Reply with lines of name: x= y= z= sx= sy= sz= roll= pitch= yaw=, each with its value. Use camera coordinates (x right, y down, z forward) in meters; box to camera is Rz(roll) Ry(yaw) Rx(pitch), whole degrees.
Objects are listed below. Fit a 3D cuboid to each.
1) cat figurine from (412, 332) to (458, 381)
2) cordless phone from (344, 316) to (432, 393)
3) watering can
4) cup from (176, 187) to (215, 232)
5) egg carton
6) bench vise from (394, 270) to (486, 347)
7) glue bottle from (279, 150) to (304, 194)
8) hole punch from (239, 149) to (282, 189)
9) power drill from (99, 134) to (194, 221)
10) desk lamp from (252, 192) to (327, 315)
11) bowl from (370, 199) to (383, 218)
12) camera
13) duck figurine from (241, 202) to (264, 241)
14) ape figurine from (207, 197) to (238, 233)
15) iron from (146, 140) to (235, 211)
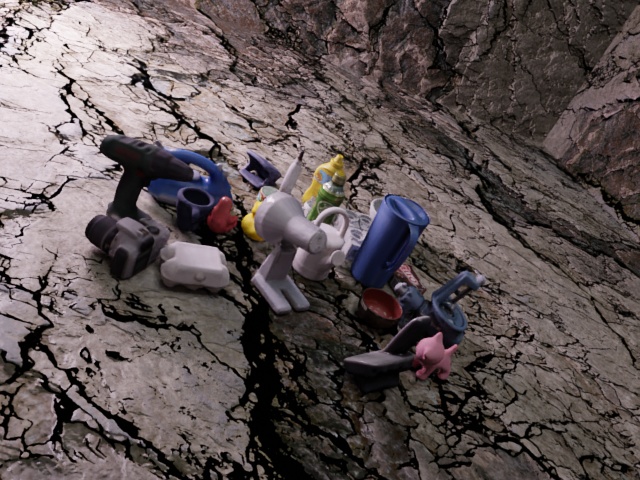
cat figurine: x=0.264 y=0.262 z=1.314 sx=0.128 sy=0.117 sz=0.067 roll=5 pitch=37 yaw=-33
cordless phone: x=0.147 y=0.226 z=1.210 sx=0.148 sy=0.185 sz=0.094 roll=-4 pitch=42 yaw=-42
watering can: x=0.015 y=0.005 z=1.433 sx=0.101 sy=0.194 sz=0.172 roll=-9 pitch=46 yaw=-46
cup: x=-0.307 y=-0.059 z=1.376 sx=0.092 sy=0.095 sz=0.117 roll=14 pitch=33 yaw=-22
egg carton: x=-0.273 y=0.061 z=1.245 sx=0.151 sy=0.069 sz=0.107 roll=10 pitch=35 yaw=-28
bench vise: x=0.294 y=0.152 z=1.405 sx=0.208 sy=0.219 sz=0.121 roll=18 pitch=31 yaw=-16
glue bottle: x=-0.081 y=-0.188 z=1.673 sx=0.037 sy=0.173 sz=0.078 roll=24 pitch=30 yaw=-5
hole punch: x=-0.174 y=-0.219 z=1.729 sx=0.108 sy=0.091 sz=0.101 roll=42 pitch=33 yaw=23
power drill: x=-0.402 y=-0.128 z=1.293 sx=0.229 sy=0.208 sz=0.076 roll=32 pitch=30 yaw=8
desk lamp: x=-0.073 y=0.024 z=1.315 sx=0.118 sy=0.213 sz=0.202 roll=-6 pitch=44 yaw=-44
bowl: x=0.222 y=-0.055 z=1.808 sx=0.168 sy=0.074 sz=0.167 roll=20 pitch=31 yaw=-12
camera: x=-0.411 y=-0.010 z=1.212 sx=0.136 sy=0.100 sz=0.143 roll=31 pitch=30 yaw=7
duck figurine: x=-0.158 y=-0.056 z=1.497 sx=0.078 sy=0.086 sz=0.104 roll=11 pitch=34 yaw=-26
ape figurine: x=-0.244 y=-0.068 z=1.441 sx=0.077 sy=0.092 sz=0.076 roll=32 pitch=31 yaw=8
iron: x=-0.325 y=-0.165 z=1.477 sx=0.259 sy=0.141 sz=0.118 roll=14 pitch=33 yaw=-22
